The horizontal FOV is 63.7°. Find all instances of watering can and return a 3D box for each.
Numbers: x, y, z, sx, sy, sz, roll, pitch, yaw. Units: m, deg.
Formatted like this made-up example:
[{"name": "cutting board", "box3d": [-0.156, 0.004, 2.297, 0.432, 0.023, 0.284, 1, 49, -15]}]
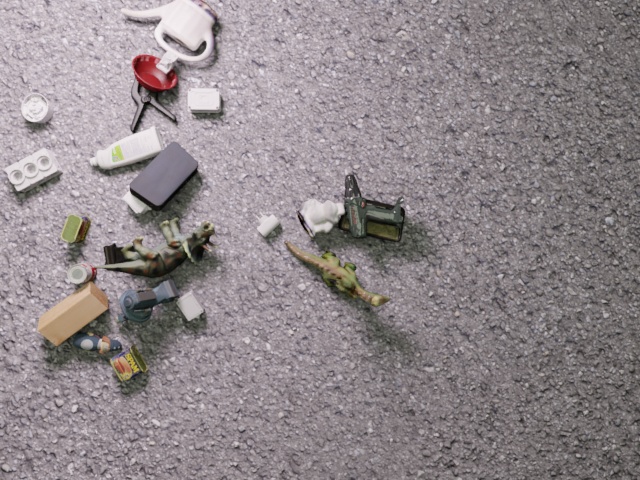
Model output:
[{"name": "watering can", "box3d": [-0.514, -0.787, 1.834, 0.347, 0.104, 0.225, 35, 88, -4]}]

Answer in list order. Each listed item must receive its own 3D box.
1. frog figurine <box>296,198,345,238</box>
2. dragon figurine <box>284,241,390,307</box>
[{"name": "frog figurine", "box3d": [0.006, -0.093, 1.846, 0.160, 0.121, 0.139, -30, 75, -11]}, {"name": "dragon figurine", "box3d": [0.052, 0.121, 1.780, 0.409, 0.243, 0.122, 27, 92, -6]}]
